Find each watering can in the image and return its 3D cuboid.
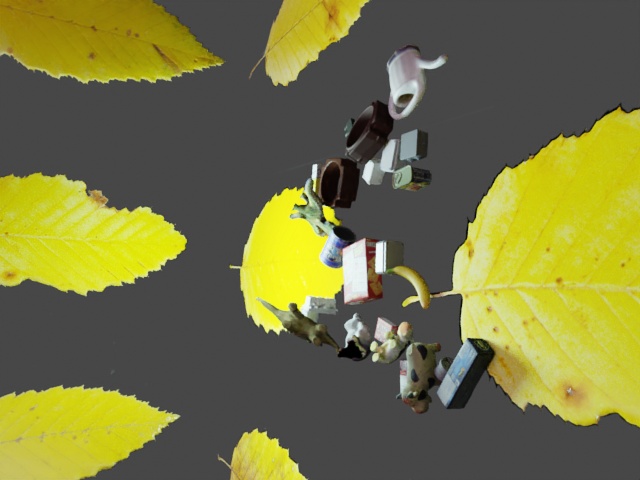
[{"bbox_3d":[0.310,-0.548,1.689,0.104,0.229,0.341,5,-26,-21],"label":"watering can"}]

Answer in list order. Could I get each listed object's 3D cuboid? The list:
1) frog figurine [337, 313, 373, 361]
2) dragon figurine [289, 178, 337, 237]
[{"bbox_3d":[0.137,0.349,1.842,0.123,0.134,0.162,17,30,9],"label":"frog figurine"},{"bbox_3d":[0.006,-0.105,2.093,0.243,0.124,0.405,35,-19,-1],"label":"dragon figurine"}]
